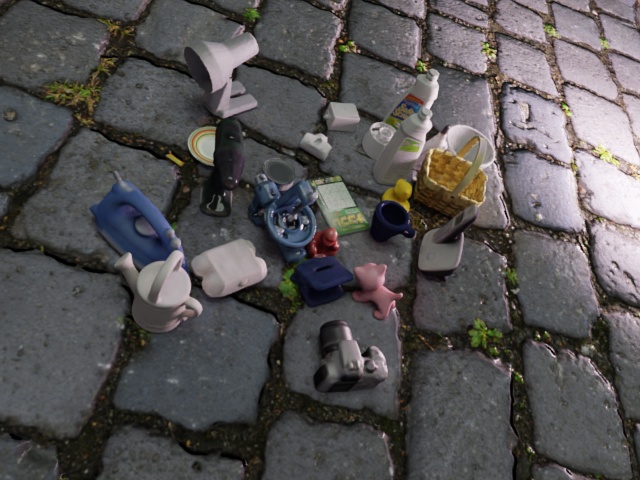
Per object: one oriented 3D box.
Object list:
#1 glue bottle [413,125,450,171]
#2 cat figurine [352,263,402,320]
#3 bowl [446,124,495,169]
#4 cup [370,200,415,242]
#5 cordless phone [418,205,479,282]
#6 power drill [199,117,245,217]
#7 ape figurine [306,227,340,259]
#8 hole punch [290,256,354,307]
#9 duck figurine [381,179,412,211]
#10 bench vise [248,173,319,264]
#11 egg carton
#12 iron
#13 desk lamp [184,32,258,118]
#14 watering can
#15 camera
[{"bbox_3d":[0.317,-0.257,1.596,0.078,0.173,0.037,14,52,-13],"label":"glue bottle"},{"bbox_3d":[0.128,0.103,1.294,0.127,0.117,0.067,36,51,5],"label":"cat figurine"},{"bbox_3d":[0.431,-0.262,1.712,0.168,0.074,0.167,12,53,-15],"label":"bowl"},{"bbox_3d":[0.175,-0.030,1.424,0.117,0.095,0.092,39,51,7],"label":"cup"},{"bbox_3d":[0.321,0.003,1.405,0.094,0.185,0.147,22,51,-7],"label":"cordless phone"},{"bbox_3d":[-0.212,-0.148,1.269,0.076,0.208,0.229,8,54,-18],"label":"power drill"},{"bbox_3d":[0.012,0.005,1.332,0.078,0.092,0.076,12,53,-15],"label":"ape figurine"},{"bbox_3d":[0.004,0.081,1.275,0.109,0.091,0.101,-16,64,-31],"label":"hole punch"},{"bbox_3d":[0.211,-0.112,1.504,0.078,0.086,0.104,11,53,-15],"label":"duck figurine"},{"bbox_3d":[-0.085,-0.074,1.263,0.207,0.219,0.122,41,51,8],"label":"bench vise"},{"bbox_3d":[-0.191,0.061,1.219,0.151,0.069,0.107,-23,68,-34],"label":"egg carton"},{"bbox_3d":[-0.346,-0.024,1.167,0.258,0.141,0.119,42,51,9],"label":"iron"},{"bbox_3d":[-0.243,-0.420,1.446,0.204,0.213,0.118,-30,72,-36],"label":"desk lamp"},{"bbox_3d":[-0.301,0.088,1.073,0.173,0.194,0.101,12,53,-15],"label":"watering can"},{"bbox_3d":[0.059,0.234,1.183,0.143,0.100,0.136,2,56,-22],"label":"camera"}]
